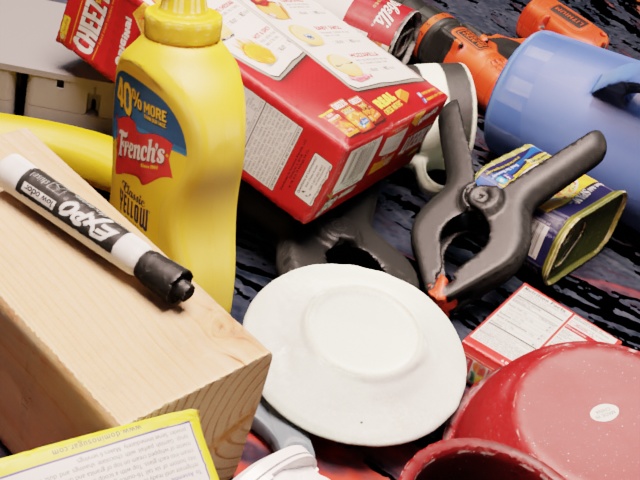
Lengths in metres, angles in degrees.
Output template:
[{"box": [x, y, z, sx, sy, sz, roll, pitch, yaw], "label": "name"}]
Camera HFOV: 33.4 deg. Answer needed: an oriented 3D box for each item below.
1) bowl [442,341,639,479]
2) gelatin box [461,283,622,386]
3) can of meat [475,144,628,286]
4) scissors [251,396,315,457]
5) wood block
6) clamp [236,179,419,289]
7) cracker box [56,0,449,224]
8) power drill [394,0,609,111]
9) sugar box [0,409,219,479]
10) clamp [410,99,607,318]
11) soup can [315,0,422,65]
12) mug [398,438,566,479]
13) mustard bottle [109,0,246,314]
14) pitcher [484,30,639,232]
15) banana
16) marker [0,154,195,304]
[{"box": [0.143, 0.106, 0.550, 0.162, 0.055, 0.162, -2, 46, 1], "label": "bowl"}, {"box": [0.134, 0.072, 0.659, 0.073, 0.030, 0.089, 31, 38, 22], "label": "gelatin box"}, {"box": [0.160, -0.022, 0.777, 0.084, 0.057, 0.101, 34, 37, 27], "label": "can of meat"}, {"box": [-0.032, 0.105, 0.555, 0.096, 0.016, 0.201, 9, 35, -8], "label": "scissors"}, {"box": [-0.132, 0.041, 0.537, 0.090, 0.090, 0.206, -22, 51, -42], "label": "wood block"}, {"box": [-0.005, 0.001, 0.689, 0.164, 0.036, 0.210, 5, 39, -24], "label": "clamp"}, {"box": [-0.041, -0.114, 0.716, 0.214, 0.072, 0.164, 36, 32, 13], "label": "cracker box"}, {"box": [0.166, -0.189, 1.013, 0.187, 0.057, 0.185, -17, 50, -35], "label": "power drill"}, {"box": [-0.062, 0.157, 0.384, 0.093, 0.048, 0.176, -11, 73, -34], "label": "sugar box"}, {"box": [0.104, -0.027, 0.721, 0.120, 0.039, 0.171, 22, 61, 34], "label": "clamp"}, {"box": [0.030, -0.189, 0.944, 0.102, 0.069, 0.068, 27, 36, 15], "label": "soup can"}, {"box": [0.065, 0.156, 0.466, 0.093, 0.082, 0.117, 18, 34, 1], "label": "mug"}, {"box": [-0.079, -0.052, 0.587, 0.058, 0.192, 0.096, -12, 32, -34], "label": "mustard bottle"}, {"box": [0.252, -0.076, 0.814, 0.243, 0.149, 0.144, 29, 30, 24], "label": "pitcher"}, {"box": [-0.190, -0.060, 0.685, 0.198, 0.037, 0.069, 12, 10, 0], "label": "banana"}, {"box": [-0.108, -0.005, 0.513, 0.121, 0.020, 0.020, 32, 37, 20], "label": "marker"}]
